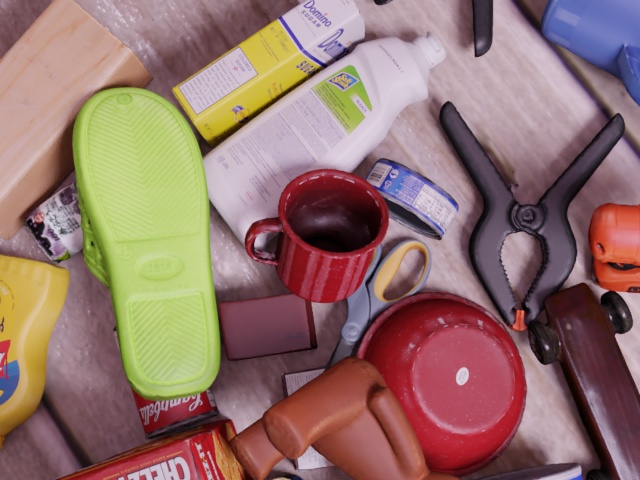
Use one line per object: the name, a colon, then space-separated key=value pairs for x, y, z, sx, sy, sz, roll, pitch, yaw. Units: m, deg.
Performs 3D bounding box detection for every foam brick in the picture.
foam brick: x=-0.045 y=0.077 z=0.948 sx=0.078 sy=0.051 sz=0.053 roll=-8 pitch=84 yaw=4

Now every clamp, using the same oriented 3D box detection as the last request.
clamp: x=0.145 y=-0.252 z=0.984 sx=0.120 sy=0.039 sz=0.171 roll=40 pitch=87 yaw=7
clamp: x=0.193 y=-0.025 z=0.950 sx=0.164 sy=0.036 sz=0.210 roll=-2 pitch=83 yaw=4

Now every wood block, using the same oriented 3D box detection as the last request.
wood block: x=-0.259 y=-0.109 z=0.971 sx=0.090 sy=0.091 sz=0.206 roll=41 pitch=87 yaw=8

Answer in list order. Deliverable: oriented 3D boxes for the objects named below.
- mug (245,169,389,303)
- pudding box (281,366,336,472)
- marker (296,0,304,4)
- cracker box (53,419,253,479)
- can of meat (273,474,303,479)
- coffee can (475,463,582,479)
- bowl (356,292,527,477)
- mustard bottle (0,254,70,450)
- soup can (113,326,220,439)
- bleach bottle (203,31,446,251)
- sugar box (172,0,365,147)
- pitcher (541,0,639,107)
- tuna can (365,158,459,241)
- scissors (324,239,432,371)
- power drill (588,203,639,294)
mug: x=-0.006 y=0.001 z=0.904 sx=0.117 sy=0.082 sz=0.093 roll=-4 pitch=55 yaw=-14
pudding box: x=0.027 y=0.152 z=0.939 sx=0.113 sy=0.039 sz=0.090 roll=-9 pitch=80 yaw=1
marker: x=0.031 y=-0.254 z=1.003 sx=0.121 sy=0.020 sz=0.020 roll=-34 pitch=81 yaw=-1
cracker box: x=-0.151 y=0.205 z=0.856 sx=0.164 sy=0.213 sz=0.072 roll=-21 pitch=82 yaw=1
can of meat: x=-0.048 y=0.246 z=0.908 sx=0.102 sy=0.084 sz=0.057 roll=-38 pitch=81 yaw=-1
coffee can: x=0.179 y=0.264 z=0.878 sx=0.103 sy=0.103 sz=0.140 roll=-12 pitch=82 yaw=3
bowl: x=0.112 y=0.120 z=0.903 sx=0.162 sy=0.055 sz=0.162 roll=3 pitch=77 yaw=-14
mustard bottle: x=-0.289 y=0.110 z=0.958 sx=0.096 sy=0.058 sz=0.191 roll=9 pitch=84 yaw=23
soup can: x=-0.136 y=0.116 z=0.942 sx=0.068 sy=0.068 sz=0.102 roll=-20 pitch=80 yaw=2
bleach bottle: x=0.011 y=-0.098 z=0.962 sx=0.251 sy=0.068 sz=0.102 roll=-36 pitch=78 yaw=-3
sugar box: x=-0.042 y=-0.156 z=0.959 sx=0.176 sy=0.093 sz=0.048 roll=-32 pitch=82 yaw=0
pitcher: x=0.315 y=-0.167 z=0.912 sx=0.243 sy=0.149 sz=0.145 roll=28 pitch=103 yaw=11
tuna can: x=0.078 y=-0.036 z=0.936 sx=0.086 sy=0.086 sz=0.034 roll=31 pitch=84 yaw=8
scissors: x=0.018 y=0.065 z=0.939 sx=0.096 sy=0.016 sz=0.201 roll=38 pitch=72 yaw=17
power drill: x=0.301 y=0.009 z=0.861 sx=0.184 sy=0.187 sz=0.057 roll=6 pitch=81 yaw=7
